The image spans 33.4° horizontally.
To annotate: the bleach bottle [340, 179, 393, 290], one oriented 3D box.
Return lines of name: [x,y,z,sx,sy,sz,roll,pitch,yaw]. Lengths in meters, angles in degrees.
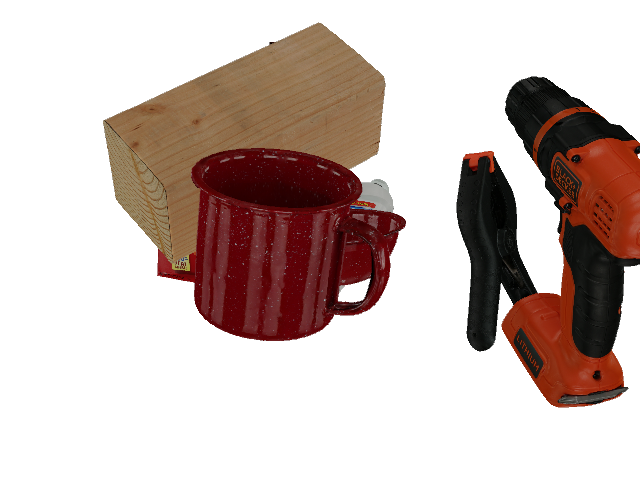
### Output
bleach bottle: [0.019,-0.010,1.341,0.103,0.068,0.250,12,35,22]

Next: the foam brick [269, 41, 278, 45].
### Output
foam brick: [-0.013,-0.186,1.147,0.078,0.051,0.053,0,11,-13]

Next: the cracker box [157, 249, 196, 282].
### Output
cracker box: [-0.135,-0.043,1.457,0.164,0.214,0.072,11,24,12]

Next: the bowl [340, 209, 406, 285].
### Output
bowl: [0.010,0.010,1.104,0.162,0.055,0.162,-4,13,1]

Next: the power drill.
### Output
power drill: [0.164,0.002,0.713,0.057,0.188,0.184,-9,35,-11]

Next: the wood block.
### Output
wood block: [-0.057,-0.081,0.854,0.205,0.091,0.090,-29,57,-24]

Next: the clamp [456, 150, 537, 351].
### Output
clamp: [0.148,0.011,0.938,0.039,0.171,0.120,-11,14,31]

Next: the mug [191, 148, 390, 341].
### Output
mug: [-0.016,0.005,0.586,0.117,0.081,0.093,16,25,20]
